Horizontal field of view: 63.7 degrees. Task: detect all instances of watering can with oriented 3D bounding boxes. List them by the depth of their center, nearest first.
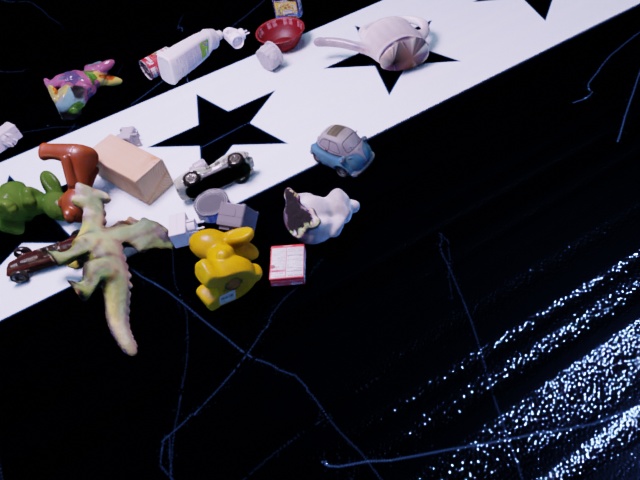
[{"bbox_3d":[0.172,-0.577,1.516,0.348,0.101,0.229,-18,51,-8],"label":"watering can"}]

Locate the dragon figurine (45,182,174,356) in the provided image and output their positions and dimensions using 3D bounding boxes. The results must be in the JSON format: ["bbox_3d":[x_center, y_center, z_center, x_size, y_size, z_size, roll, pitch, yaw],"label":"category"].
[{"bbox_3d":[-0.434,0.034,1.122,0.246,0.119,0.413,-37,74,-30],"label":"dragon figurine"}]

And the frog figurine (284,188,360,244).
[{"bbox_3d":[0.003,-0.057,1.141,0.139,0.121,0.160,28,25,38],"label":"frog figurine"}]
